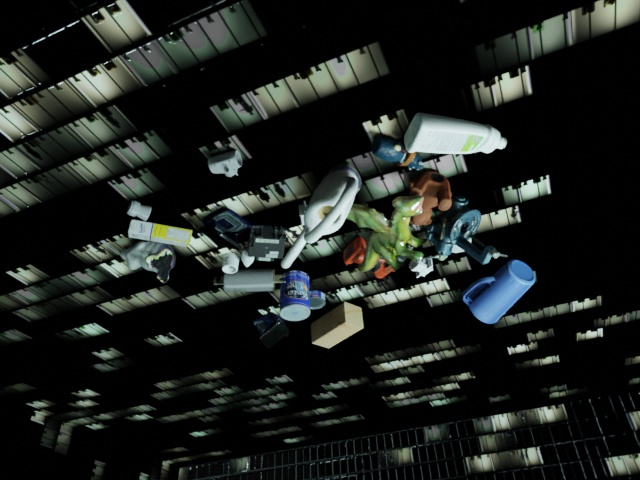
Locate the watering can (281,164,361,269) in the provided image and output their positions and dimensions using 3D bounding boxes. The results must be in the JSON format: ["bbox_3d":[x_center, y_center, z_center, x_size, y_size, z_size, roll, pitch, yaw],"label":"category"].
[{"bbox_3d":[0.004,-0.070,1.382,0.103,0.229,0.341,35,136,-10],"label":"watering can"}]

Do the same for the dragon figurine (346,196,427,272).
[{"bbox_3d":[0.161,-0.024,1.475,0.241,0.125,0.405,45,142,-14],"label":"dragon figurine"}]

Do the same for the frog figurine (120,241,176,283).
[{"bbox_3d":[-0.537,0.050,1.614,0.160,0.124,0.135,18,165,35],"label":"frog figurine"}]
